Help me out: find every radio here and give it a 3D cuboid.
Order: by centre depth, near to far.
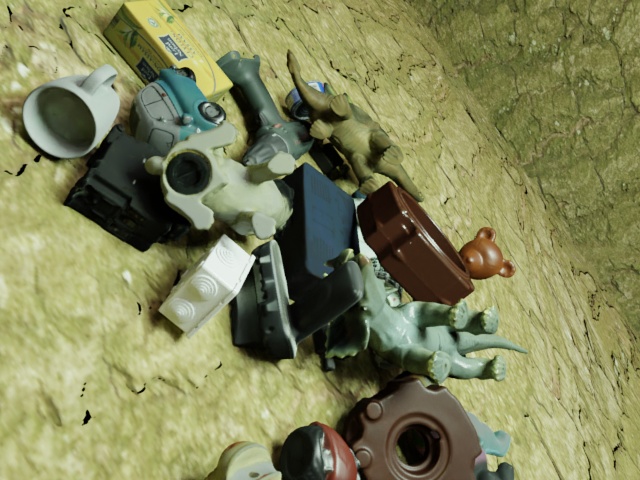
[{"bbox_3d":[-0.002,-0.003,0.856,0.131,0.073,0.230,32,40,-35],"label":"radio"}]

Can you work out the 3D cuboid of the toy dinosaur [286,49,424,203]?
[{"bbox_3d":[0.086,-0.183,1.025,0.470,0.105,0.199,44,19,-33],"label":"toy dinosaur"}]

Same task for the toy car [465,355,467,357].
[{"bbox_3d":[0.202,0.196,0.958,0.201,0.056,0.073,21,39,-44],"label":"toy car"}]

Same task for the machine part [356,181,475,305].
[{"bbox_3d":[0.157,0.010,0.890,0.201,0.087,0.201,44,19,-20],"label":"machine part"}]

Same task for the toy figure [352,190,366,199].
[{"bbox_3d":[0.118,-0.033,1.056,0.154,0.058,0.064,58,6,11],"label":"toy figure"}]

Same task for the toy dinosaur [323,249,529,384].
[{"bbox_3d":[0.144,0.139,0.774,0.404,0.192,0.131,29,72,-46],"label":"toy dinosaur"}]

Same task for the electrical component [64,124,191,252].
[{"bbox_3d":[-0.212,-0.056,0.636,0.134,0.058,0.115,35,39,-29],"label":"electrical component"}]

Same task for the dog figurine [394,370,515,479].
[{"bbox_3d":[0.171,0.292,0.780,0.219,0.108,0.191,39,37,-17],"label":"dog figurine"}]

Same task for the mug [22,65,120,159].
[{"bbox_3d":[-0.271,-0.158,0.615,0.081,0.109,0.107,34,22,-17],"label":"mug"}]

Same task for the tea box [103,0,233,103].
[{"bbox_3d":[-0.226,-0.271,0.811,0.169,0.068,0.098,50,32,-10],"label":"tea box"}]

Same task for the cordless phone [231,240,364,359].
[{"bbox_3d":[-0.027,0.052,0.662,0.088,0.184,0.147,19,47,-38],"label":"cordless phone"}]

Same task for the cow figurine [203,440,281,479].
[{"bbox_3d":[-0.056,0.282,0.486,0.085,0.127,0.195,3,73,-51],"label":"cow figurine"}]

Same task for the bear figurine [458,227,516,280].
[{"bbox_3d":[0.254,0.062,1.019,0.132,0.196,0.120,-3,67,-53],"label":"bear figurine"}]

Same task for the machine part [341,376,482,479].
[{"bbox_3d":[0.120,0.266,0.692,0.179,0.056,0.179,3,75,-11],"label":"machine part"}]

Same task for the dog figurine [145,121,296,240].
[{"bbox_3d":[-0.116,-0.057,0.670,0.172,0.121,0.190,28,-8,-5],"label":"dog figurine"}]

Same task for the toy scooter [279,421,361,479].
[{"bbox_3d":[0.019,0.300,0.593,0.135,0.075,0.184,30,42,-34],"label":"toy scooter"}]

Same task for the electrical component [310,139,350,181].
[{"bbox_3d":[0.021,-0.163,1.062,0.102,0.045,0.078,57,33,4],"label":"electrical component"}]

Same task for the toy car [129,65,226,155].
[{"bbox_3d":[-0.198,-0.157,0.712,0.103,0.109,0.162,-16,64,-39],"label":"toy car"}]

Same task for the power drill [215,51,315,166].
[{"bbox_3d":[-0.104,-0.215,0.912,0.207,0.086,0.232,53,30,5],"label":"power drill"}]

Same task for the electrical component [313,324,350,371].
[{"bbox_3d":[0.019,0.149,0.785,0.063,0.021,0.094,27,40,-38],"label":"electrical component"}]
